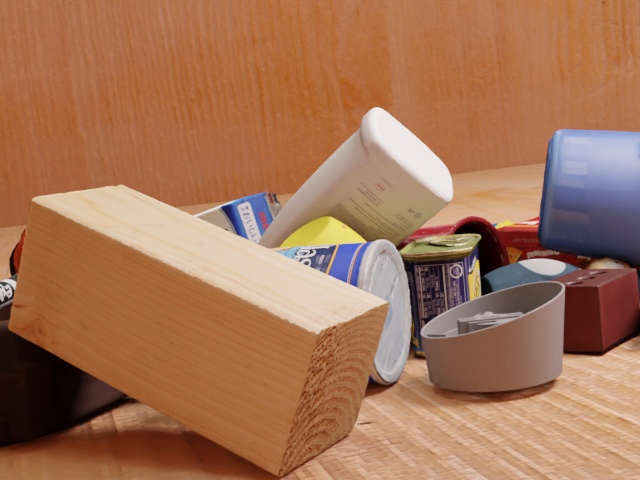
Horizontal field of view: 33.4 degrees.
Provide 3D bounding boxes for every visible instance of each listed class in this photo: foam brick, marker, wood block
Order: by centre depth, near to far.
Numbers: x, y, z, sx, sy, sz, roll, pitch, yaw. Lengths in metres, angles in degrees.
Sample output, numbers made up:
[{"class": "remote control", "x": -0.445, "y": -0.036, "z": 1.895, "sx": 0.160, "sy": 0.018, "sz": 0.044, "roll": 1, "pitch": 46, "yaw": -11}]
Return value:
[{"class": "wood block", "x": -0.076, "y": 0.046, "z": 0.642, "sx": 0.206, "sy": 0.091, "sz": 0.090, "roll": 23, "pitch": 19, "yaw": 25}, {"class": "marker", "x": -0.219, "y": 0.039, "z": 0.716, "sx": 0.020, "sy": 0.020, "sz": 0.121, "roll": -5, "pitch": 6, "yaw": 5}, {"class": "foam brick", "x": 0.206, "y": 0.053, "z": 0.818, "sx": 0.053, "sy": 0.051, "sz": 0.078, "roll": -1, "pitch": 8, "yaw": 38}]

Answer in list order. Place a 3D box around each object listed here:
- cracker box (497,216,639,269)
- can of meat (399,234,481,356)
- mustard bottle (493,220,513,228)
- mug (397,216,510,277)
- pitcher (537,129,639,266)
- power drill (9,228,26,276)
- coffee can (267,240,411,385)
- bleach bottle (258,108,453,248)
[{"class": "cracker box", "x": 0.305, "y": 0.000, "z": 1.117, "sx": 0.164, "sy": 0.072, "sz": 0.213, "roll": -1, "pitch": 9, "yaw": 40}, {"class": "can of meat", "x": 0.101, "y": 0.043, "z": 0.858, "sx": 0.057, "sy": 0.084, "sz": 0.102, "roll": -4, "pitch": 6, "yaw": 15}, {"class": "mustard bottle", "x": 0.164, "y": 0.010, "z": 1.215, "sx": 0.192, "sy": 0.058, "sz": 0.096, "roll": -4, "pitch": 0, "yaw": 10}, {"class": "mug", "x": 0.105, "y": 0.024, "z": 0.970, "sx": 0.117, "sy": 0.093, "sz": 0.082, "roll": 21, "pitch": -18, "yaw": -38}, {"class": "pitcher", "x": 0.315, "y": -0.039, "z": 0.914, "sx": 0.243, "sy": 0.149, "sz": 0.145, "roll": 7, "pitch": 4, "yaw": 10}, {"class": "power drill", "x": -0.181, "y": 0.032, "z": 0.952, "sx": 0.187, "sy": 0.057, "sz": 0.185, "roll": 9, "pitch": -8, "yaw": -18}, {"class": "coffee can", "x": -0.015, "y": 0.055, "z": 0.779, "sx": 0.140, "sy": 0.103, "sz": 0.102, "roll": -3, "pitch": 7, "yaw": 22}, {"class": "bleach bottle", "x": -0.006, "y": 0.001, "z": 0.934, "sx": 0.251, "sy": 0.102, "sz": 0.068, "roll": -40, "pitch": 24, "yaw": 27}]
